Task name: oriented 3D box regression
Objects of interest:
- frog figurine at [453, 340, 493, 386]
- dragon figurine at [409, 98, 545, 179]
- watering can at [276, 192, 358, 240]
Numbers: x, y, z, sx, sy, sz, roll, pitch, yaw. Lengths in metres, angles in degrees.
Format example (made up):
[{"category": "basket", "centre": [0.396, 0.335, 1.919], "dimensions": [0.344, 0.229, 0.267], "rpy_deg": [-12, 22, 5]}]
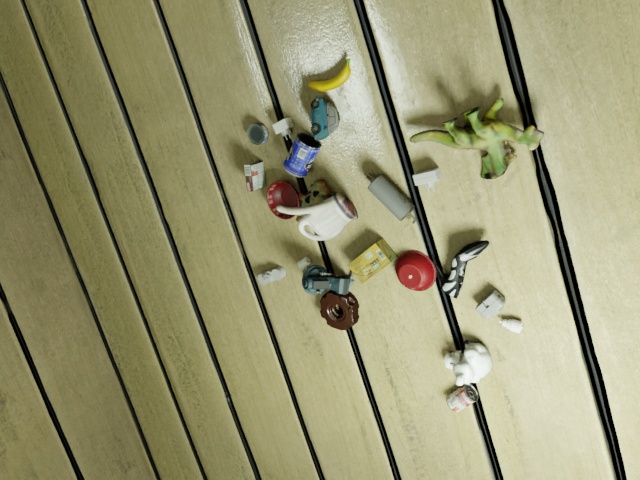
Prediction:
[{"category": "frog figurine", "centre": [0.535, 0.442, 1.810], "dimensions": [0.123, 0.161, 0.135], "rpy_deg": [10, 112, 28]}, {"category": "dragon figurine", "centre": [0.498, -0.294, 1.621], "dimensions": [0.406, 0.124, 0.241], "rpy_deg": [-17, 106, 45]}, {"category": "watering can", "centre": [0.006, -0.095, 1.896], "dimensions": [0.223, 0.343, 0.106], "rpy_deg": [-34, 56, 14]}]
